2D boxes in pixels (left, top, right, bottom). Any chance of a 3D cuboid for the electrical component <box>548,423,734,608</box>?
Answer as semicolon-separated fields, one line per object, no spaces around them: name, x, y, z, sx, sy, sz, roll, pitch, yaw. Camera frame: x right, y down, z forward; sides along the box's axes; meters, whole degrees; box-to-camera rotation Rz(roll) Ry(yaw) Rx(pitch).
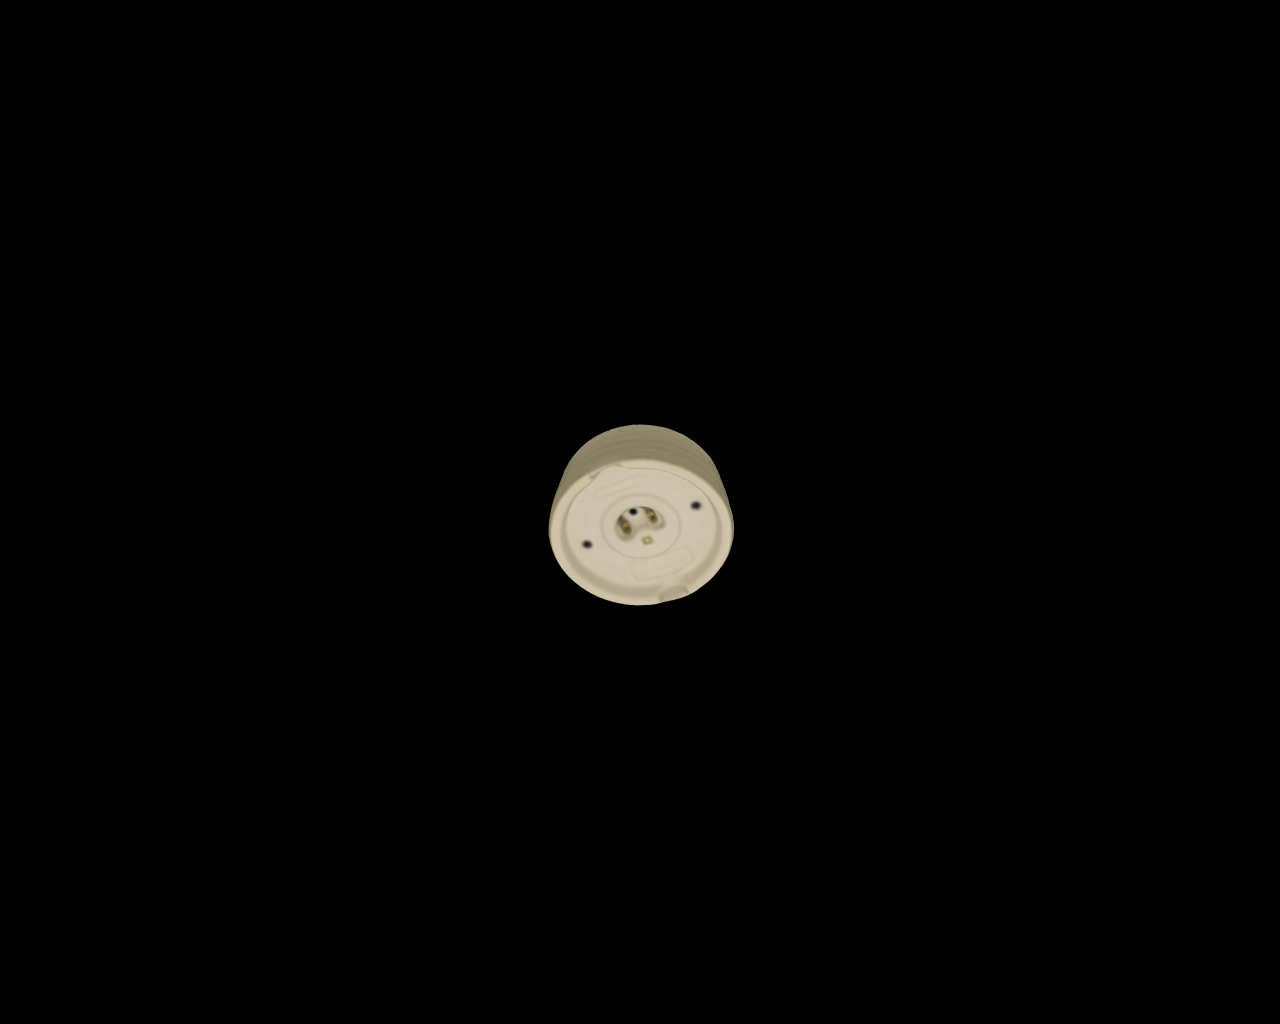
electrical component;0.001;-0.003;0.650;0.108;0.108;0.060;0;35;0
